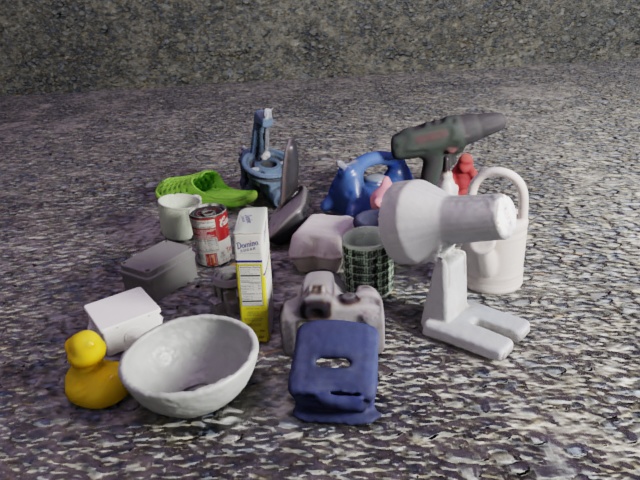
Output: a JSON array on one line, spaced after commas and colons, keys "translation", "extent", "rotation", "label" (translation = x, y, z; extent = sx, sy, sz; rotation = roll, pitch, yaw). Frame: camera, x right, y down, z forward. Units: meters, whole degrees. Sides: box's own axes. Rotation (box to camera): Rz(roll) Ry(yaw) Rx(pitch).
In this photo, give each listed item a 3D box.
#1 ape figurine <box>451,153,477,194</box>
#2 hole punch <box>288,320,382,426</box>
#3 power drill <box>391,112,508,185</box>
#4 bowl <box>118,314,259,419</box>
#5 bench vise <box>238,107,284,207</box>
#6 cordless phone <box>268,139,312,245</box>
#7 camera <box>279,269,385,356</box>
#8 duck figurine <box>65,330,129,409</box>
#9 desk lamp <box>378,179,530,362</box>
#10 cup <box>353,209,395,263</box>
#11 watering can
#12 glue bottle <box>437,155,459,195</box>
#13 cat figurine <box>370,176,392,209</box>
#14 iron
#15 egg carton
[{"translation": [0.325, -0.150, 1.295], "extent": [0.077, 0.092, 0.076], "rotation": [2, 26, 13], "label": "ape figurine"}, {"translation": [0.020, 0.157, 0.684], "extent": [0.108, 0.091, 0.101], "rotation": [1, 26, 9], "label": "hole punch"}, {"translation": [0.261, -0.156, 1.179], "extent": [0.229, 0.209, 0.075], "rotation": [-1, 25, 5], "label": "power drill"}, {"translation": [-0.156, 0.165, 0.708], "extent": [0.167, 0.075, 0.167], "rotation": [-3, 25, 2], "label": "bowl"}, {"translation": [-0.146, -0.198, 1.308], "extent": [0.206, 0.220, 0.122], "rotation": [18, 33, 38], "label": "bench vise"}, {"translation": [-0.063, -0.095, 1.118], "extent": [0.094, 0.185, 0.147], "rotation": [-4, 25, 0], "label": "cordless phone"}, {"translation": [0.019, 0.089, 0.817], "extent": [0.143, 0.101, 0.137], "rotation": [-2, 25, 4], "label": "camera"}, {"translation": [-0.289, 0.158, 0.728], "extent": [0.104, 0.086, 0.078], "rotation": [17, 32, 37], "label": "duck figurine"}, {"translation": [0.186, 0.027, 0.793], "extent": [0.202, 0.214, 0.118], "rotation": [17, 32, 36], "label": "desk lamp"}, {"translation": [0.116, 0.006, 0.987], "extent": [0.117, 0.095, 0.092], "rotation": [12, 29, 30], "label": "cup"}, {"translation": [0.275, -0.017, 0.898], "extent": [0.101, 0.194, 0.173], "rotation": [-1, 25, 6], "label": "watering can"}, {"translation": [0.228, -0.070, 1.042], "extent": [0.037, 0.173, 0.078], "rotation": [14, 30, 32], "label": "glue bottle"}, {"translation": [0.147, -0.068, 1.114], "extent": [0.128, 0.118, 0.067], "rotation": [-17, 28, -26], "label": "cat figurine"}, {"translation": [0.123, -0.129, 1.219], "extent": [0.259, 0.141, 0.118], "rotation": [-24, 32, -36], "label": "iron"}, {"translation": [0.010, 0.004, 1.036], "extent": [0.107, 0.069, 0.150], "rotation": [5, 26, 18], "label": "egg carton"}]
